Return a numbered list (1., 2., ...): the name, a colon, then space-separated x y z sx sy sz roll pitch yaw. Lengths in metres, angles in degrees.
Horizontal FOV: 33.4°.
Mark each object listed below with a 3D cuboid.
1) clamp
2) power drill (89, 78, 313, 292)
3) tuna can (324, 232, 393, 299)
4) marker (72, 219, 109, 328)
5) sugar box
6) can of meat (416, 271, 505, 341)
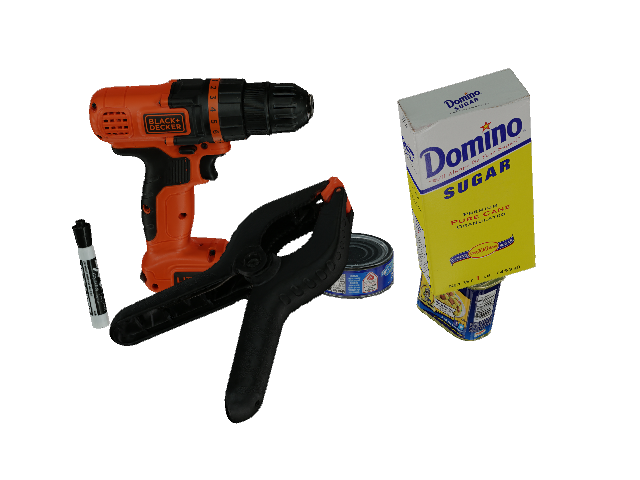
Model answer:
1. clamp: -0.033 0.032 0.646 0.120 0.171 0.039 39 -17 34
2. power drill: -0.093 -0.048 0.907 0.184 0.188 0.057 0 27 6
3. tuna can: 0.031 0.024 1.064 0.086 0.034 0.086 -1 25 0
4. marker: -0.245 0.035 1.138 0.020 0.121 0.020 -7 19 2
5. sugar box: 0.118 -0.041 0.838 0.093 0.176 0.048 -17 44 -4
6. can of meat: 0.161 0.058 1.247 0.057 0.084 0.102 -20 41 -33
